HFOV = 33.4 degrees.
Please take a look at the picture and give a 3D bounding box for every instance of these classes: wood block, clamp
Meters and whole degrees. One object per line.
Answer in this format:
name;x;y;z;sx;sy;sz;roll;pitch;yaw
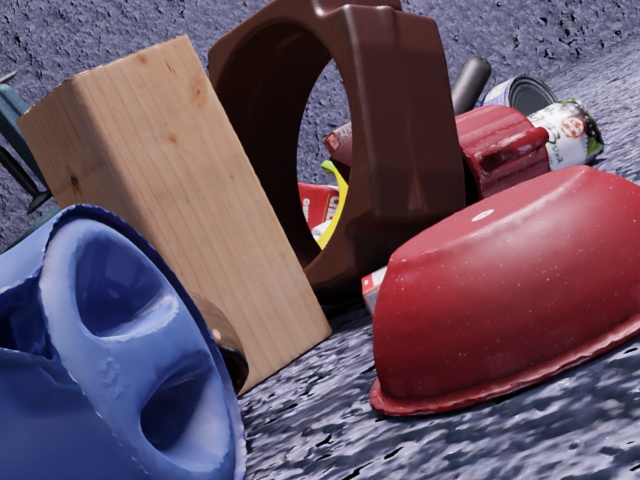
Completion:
wood block;-0.091;-0.007;0.663;0.090;0.206;0.091;-30;7;-37
clamp;0.086;-0.058;0.882;0.165;0.036;0.209;-68;-7;31

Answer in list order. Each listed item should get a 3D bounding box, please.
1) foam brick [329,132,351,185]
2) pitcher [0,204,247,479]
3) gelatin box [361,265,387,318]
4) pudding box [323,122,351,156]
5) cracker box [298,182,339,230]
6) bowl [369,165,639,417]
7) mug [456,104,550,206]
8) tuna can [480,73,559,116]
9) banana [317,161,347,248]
foam brick;0.057;-0.066;0.796;0.078;0.053;0.051;-49;43;-10
pitcher;-0.157;0.101;0.456;0.243;0.149;0.145;-28;20;14
gelatin box;0.068;0.019;0.602;0.089;0.030;0.073;-27;4;3
pudding box;0.069;-0.071;1.030;0.089;0.113;0.039;-29;2;-24
cracker box;-0.080;-0.035;1.028;0.213;0.072;0.164;12;0;-9
bowl;0.082;0.012;0.453;0.162;0.055;0.162;-26;4;2
mug;0.111;-0.051;0.738;0.081;0.093;0.117;-24;-6;-35
tuna can;0.175;-0.096;0.908;0.034;0.086;0.085;-24;6;44
banana;0.012;-0.004;0.887;0.070;0.037;0.197;-9;34;27
